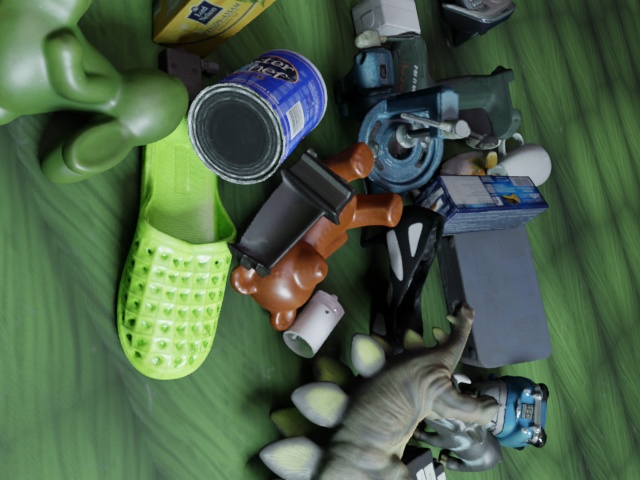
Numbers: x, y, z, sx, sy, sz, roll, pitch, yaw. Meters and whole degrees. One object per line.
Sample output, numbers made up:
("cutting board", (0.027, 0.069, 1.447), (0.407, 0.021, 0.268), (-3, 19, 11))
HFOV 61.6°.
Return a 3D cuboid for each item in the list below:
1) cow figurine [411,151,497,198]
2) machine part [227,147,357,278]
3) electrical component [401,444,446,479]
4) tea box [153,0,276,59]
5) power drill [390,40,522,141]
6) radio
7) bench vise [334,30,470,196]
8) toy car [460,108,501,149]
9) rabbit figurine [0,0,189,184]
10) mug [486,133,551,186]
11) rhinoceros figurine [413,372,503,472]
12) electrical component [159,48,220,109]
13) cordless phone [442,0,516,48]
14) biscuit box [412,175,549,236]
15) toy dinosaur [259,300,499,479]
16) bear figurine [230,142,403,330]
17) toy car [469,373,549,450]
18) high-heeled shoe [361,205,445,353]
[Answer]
("cow figurine", (0.190, -0.080, 0.823), (0.167, 0.098, 0.068), (-34, 121, -26))
("machine part", (-0.030, -0.023, 0.543), (0.084, 0.039, 0.139), (45, 79, -4))
("electrical component", (0.109, 0.330, 0.683), (0.134, 0.058, 0.114), (-9, 89, -42))
("tea box", (-0.104, -0.267, 0.541), (0.068, 0.170, 0.098), (6, 79, -41))
("power drill", (0.187, -0.188, 0.805), (0.207, 0.086, 0.232), (-2, 78, -4))
("radio", (0.265, 0.078, 0.833), (0.131, 0.073, 0.229), (-10, 85, -16))
("bench vise", (0.101, -0.154, 0.655), (0.129, 0.241, 0.223), (-1, 99, -20))
("toy car", (0.246, -0.205, 0.914), (0.201, 0.056, 0.073), (8, 83, -39))
("rabbit figurine", (-0.196, -0.129, 0.465), (0.170, 0.121, 0.159), (20, 76, -34))
("mug", (0.354, -0.138, 0.980), (0.107, 0.081, 0.109), (-22, 101, -33))
("rhinoceros figurine", (0.189, 0.253, 0.734), (0.073, 0.112, 0.190), (-54, 124, -32))
("electrical component", (-0.150, -0.176, 0.581), (0.094, 0.021, 0.063), (-1, 82, -41))
("cordless phone", (0.259, -0.455, 0.959), (0.146, 0.089, 0.184), (-40, 103, -39))
("biscuit box", (0.226, -0.050, 0.742), (0.202, 0.063, 0.059), (-4, 60, -35))
("toy dinosaur", (0.040, 0.230, 0.580), (0.198, 0.105, 0.471), (38, 64, 3))
("bear figurine", (-0.004, -0.001, 0.605), (0.120, 0.132, 0.196), (54, 45, -31))
("toy car", (0.273, 0.255, 0.807), (0.103, 0.161, 0.109), (9, 75, 6))
("high-heeled shoe", (0.131, 0.078, 0.695), (0.086, 0.145, 0.248), (-24, 96, -41))
